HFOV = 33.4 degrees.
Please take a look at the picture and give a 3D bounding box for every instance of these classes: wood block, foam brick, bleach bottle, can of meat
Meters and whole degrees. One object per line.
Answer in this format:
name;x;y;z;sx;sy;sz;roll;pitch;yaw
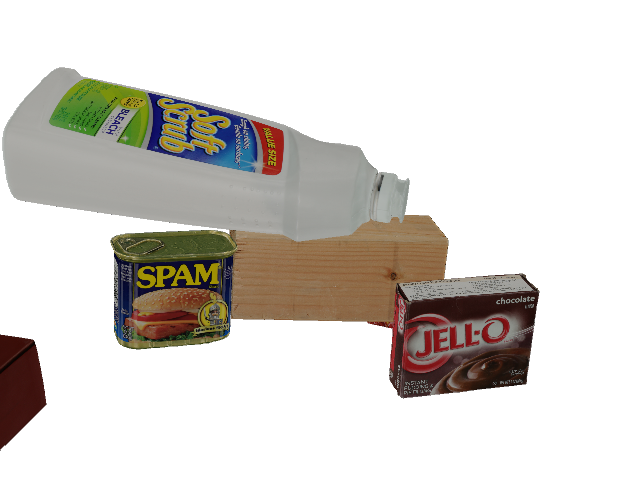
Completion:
wood block;0.013;0.025;1.065;0.206;0.091;0.090;2;17;-9
foam brick;-0.224;0.102;0.691;0.053;0.051;0.078;6;29;22
bleach bottle;-0.067;-0.050;0.685;0.251;0.068;0.102;10;37;9
can of meat;-0.123;0.041;0.894;0.102;0.084;0.057;-3;20;-19

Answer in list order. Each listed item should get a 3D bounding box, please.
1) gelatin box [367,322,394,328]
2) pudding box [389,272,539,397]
gelatin box;0.093;0.068;1.334;0.073;0.089;0.030;10;31;28
pudding box;0.115;0.076;0.863;0.113;0.090;0.039;-5;28;-14
